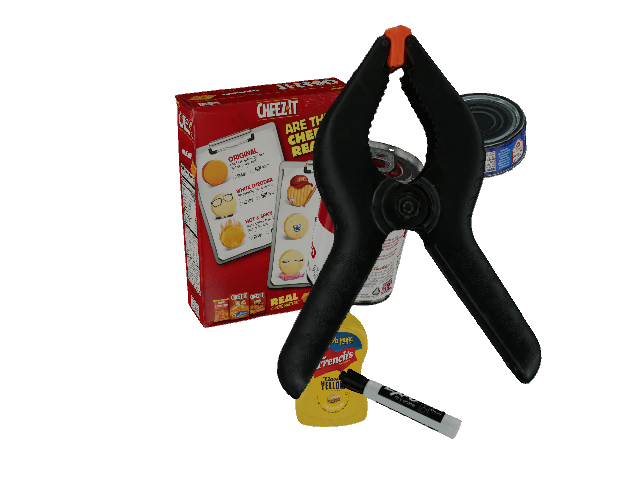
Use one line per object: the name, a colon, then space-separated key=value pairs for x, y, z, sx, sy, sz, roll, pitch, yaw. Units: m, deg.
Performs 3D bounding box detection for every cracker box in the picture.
cracker box: x=-0.047 y=-0.038 z=1.012 sx=0.164 sy=0.214 sz=0.072 roll=-9 pitch=23 yaw=-21

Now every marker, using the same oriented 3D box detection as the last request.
marker: x=0.071 y=0.149 z=0.987 sx=0.121 sy=0.020 sz=0.020 roll=23 pitch=7 yaw=18

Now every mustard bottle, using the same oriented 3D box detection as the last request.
mustard bottle: x=0.015 y=0.150 z=1.417 sx=0.096 sy=0.192 sz=0.058 roll=-2 pitch=17 yaw=-5

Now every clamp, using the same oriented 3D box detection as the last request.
clamp: x=0.028 y=-0.007 z=0.486 sx=0.120 sy=0.171 sz=0.039 roll=-12 pitch=-2 yaw=-12

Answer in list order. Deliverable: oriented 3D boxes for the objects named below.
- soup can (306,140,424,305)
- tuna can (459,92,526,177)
soup can: x=0.031 y=-0.013 z=0.770 sx=0.068 sy=0.102 sz=0.068 roll=9 pitch=27 yaw=-5
tuna can: x=0.138 y=-0.094 z=0.939 sx=0.086 sy=0.034 sz=0.086 roll=-5 pitch=41 yaw=4
